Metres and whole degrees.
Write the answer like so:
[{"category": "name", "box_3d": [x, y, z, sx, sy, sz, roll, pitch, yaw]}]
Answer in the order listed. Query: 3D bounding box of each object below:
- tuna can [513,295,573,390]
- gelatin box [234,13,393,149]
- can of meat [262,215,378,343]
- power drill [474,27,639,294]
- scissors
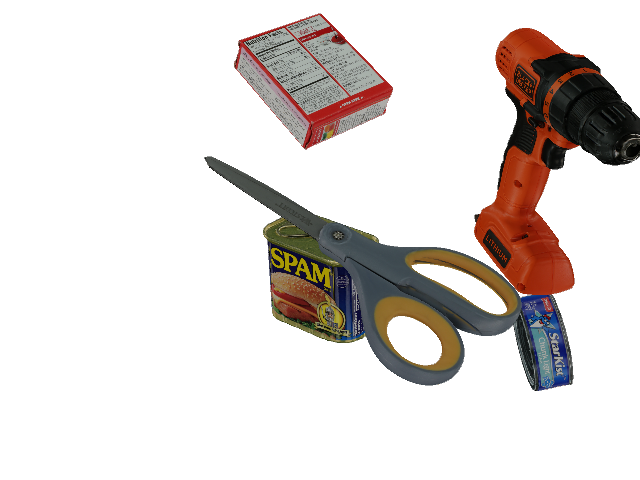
[{"category": "tuna can", "box_3d": [0.196, 0.090, 0.948, 0.034, 0.086, 0.086, -12, -1, 2]}, {"category": "gelatin box", "box_3d": [-0.006, -0.113, 0.744, 0.073, 0.089, 0.030, -27, -27, -29]}, {"category": "can of meat", "box_3d": [0.001, 0.033, 0.918, 0.102, 0.084, 0.057, 20, 35, 37]}, {"category": "power drill", "box_3d": [0.182, -0.053, 0.839, 0.057, 0.188, 0.184, -3, 33, -16]}, {"category": "scissors", "box_3d": [0.009, 0.016, 0.586, 0.202, 0.096, 0.016, 20, -40, 10]}]
